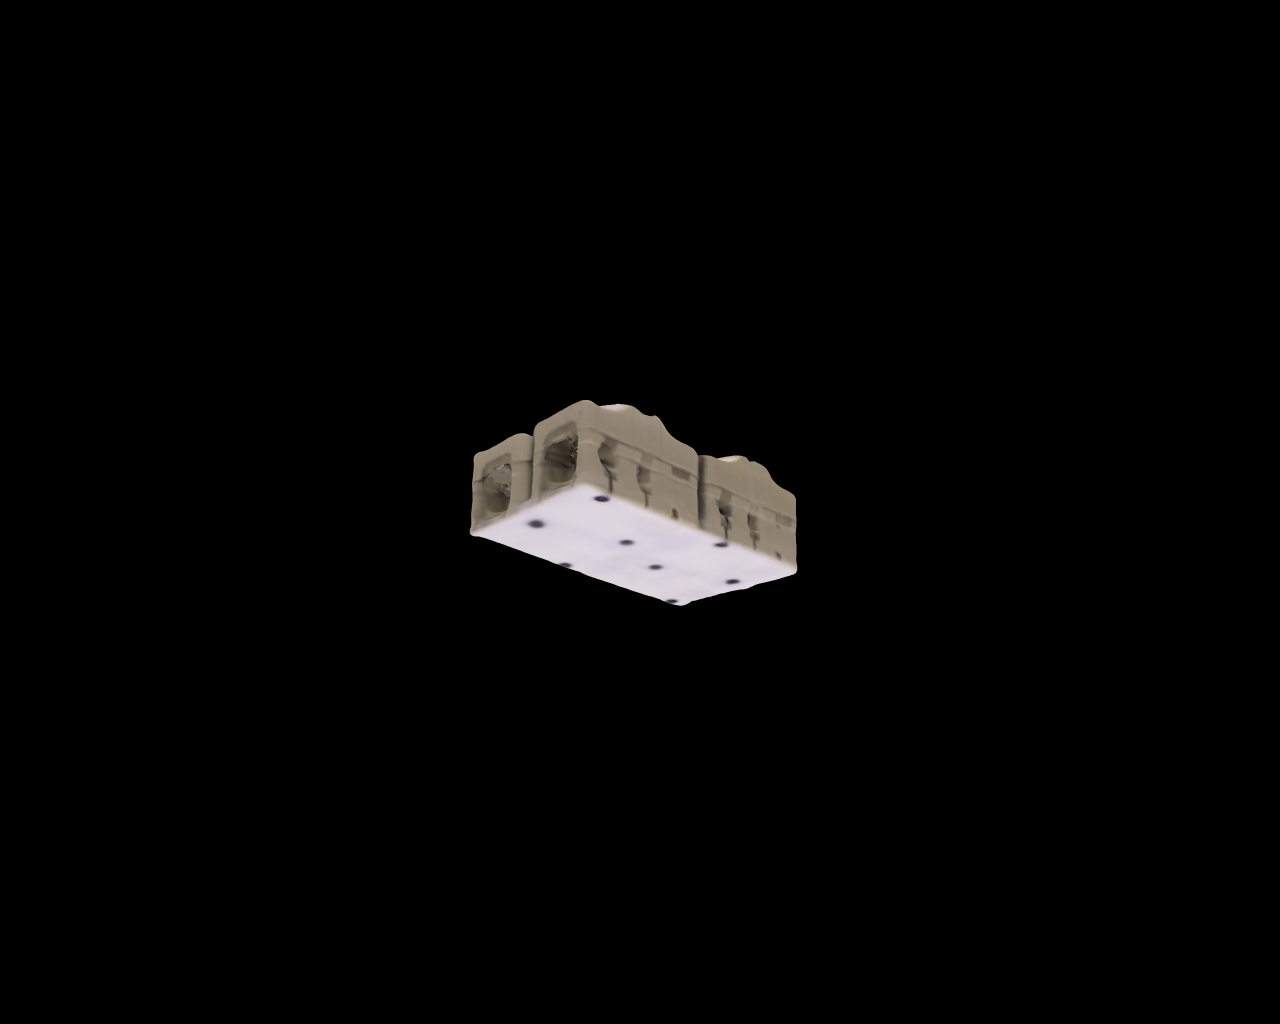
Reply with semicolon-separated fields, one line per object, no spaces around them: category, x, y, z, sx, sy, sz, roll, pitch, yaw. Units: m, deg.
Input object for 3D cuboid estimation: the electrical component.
electrical component;0.001;-0.003;0.650;0.105;0.060;0.186;-21;-31;40
